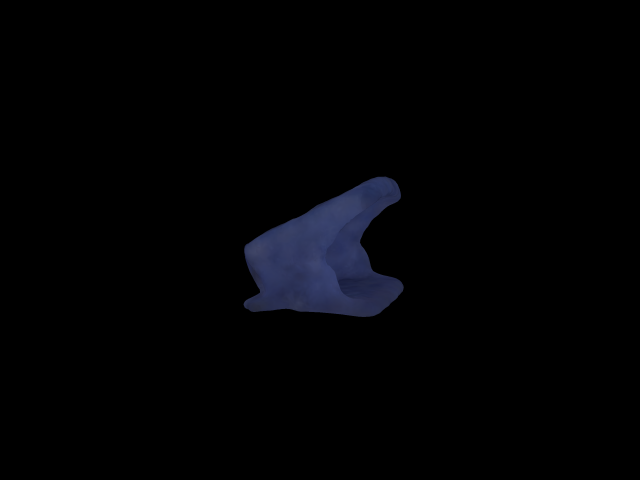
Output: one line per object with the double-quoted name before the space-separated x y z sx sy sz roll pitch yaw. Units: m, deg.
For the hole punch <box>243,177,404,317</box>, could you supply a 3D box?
"hole punch" 0.004 0.001 0.400 0.101 0.091 0.109 2 7 18
